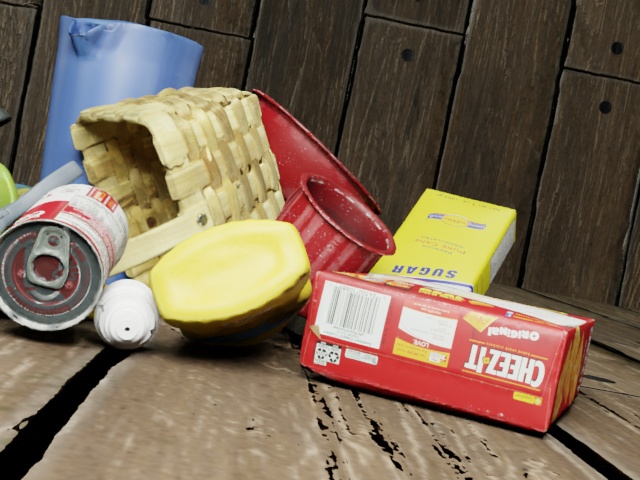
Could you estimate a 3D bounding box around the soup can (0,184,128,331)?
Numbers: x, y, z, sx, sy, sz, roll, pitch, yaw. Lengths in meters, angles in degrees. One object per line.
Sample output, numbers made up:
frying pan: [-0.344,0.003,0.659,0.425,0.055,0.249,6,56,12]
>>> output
soup can: [-0.159,0.007,0.664,0.068,0.068,0.102,11,15,-4]

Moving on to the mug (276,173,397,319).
mug: [-0.005,0.001,0.837,0.093,0.082,0.117,25,24,-37]

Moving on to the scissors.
scissors: [-0.203,-0.021,0.716,0.016,0.096,0.202,53,-7,-10]

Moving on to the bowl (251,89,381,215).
bowl: [-0.020,-0.061,0.964,0.162,0.055,0.162,44,-3,2]

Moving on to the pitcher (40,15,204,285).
pitcher: [-0.189,-0.078,0.997,0.149,0.243,0.145,10,2,-23]

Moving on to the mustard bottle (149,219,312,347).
mustard bottle: [-0.054,0.037,0.724,0.096,0.058,0.191,-21,-12,-4]

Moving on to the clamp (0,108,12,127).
clamp: [-0.314,-0.061,0.798,0.171,0.120,0.039,17,-22,-22]

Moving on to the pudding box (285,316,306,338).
pudding box: [-0.007,0.037,0.933,0.039,0.090,0.114,9,2,-21]

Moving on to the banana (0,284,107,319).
banana: [-0.199,0.037,0.697,0.070,0.037,0.197,42,13,12]

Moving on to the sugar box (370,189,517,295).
sugar box: [0.102,0.028,0.950,0.093,0.048,0.176,14,42,23]

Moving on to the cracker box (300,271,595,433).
cracker box: [0.098,0.073,0.750,0.164,0.072,0.213,13,1,19]
